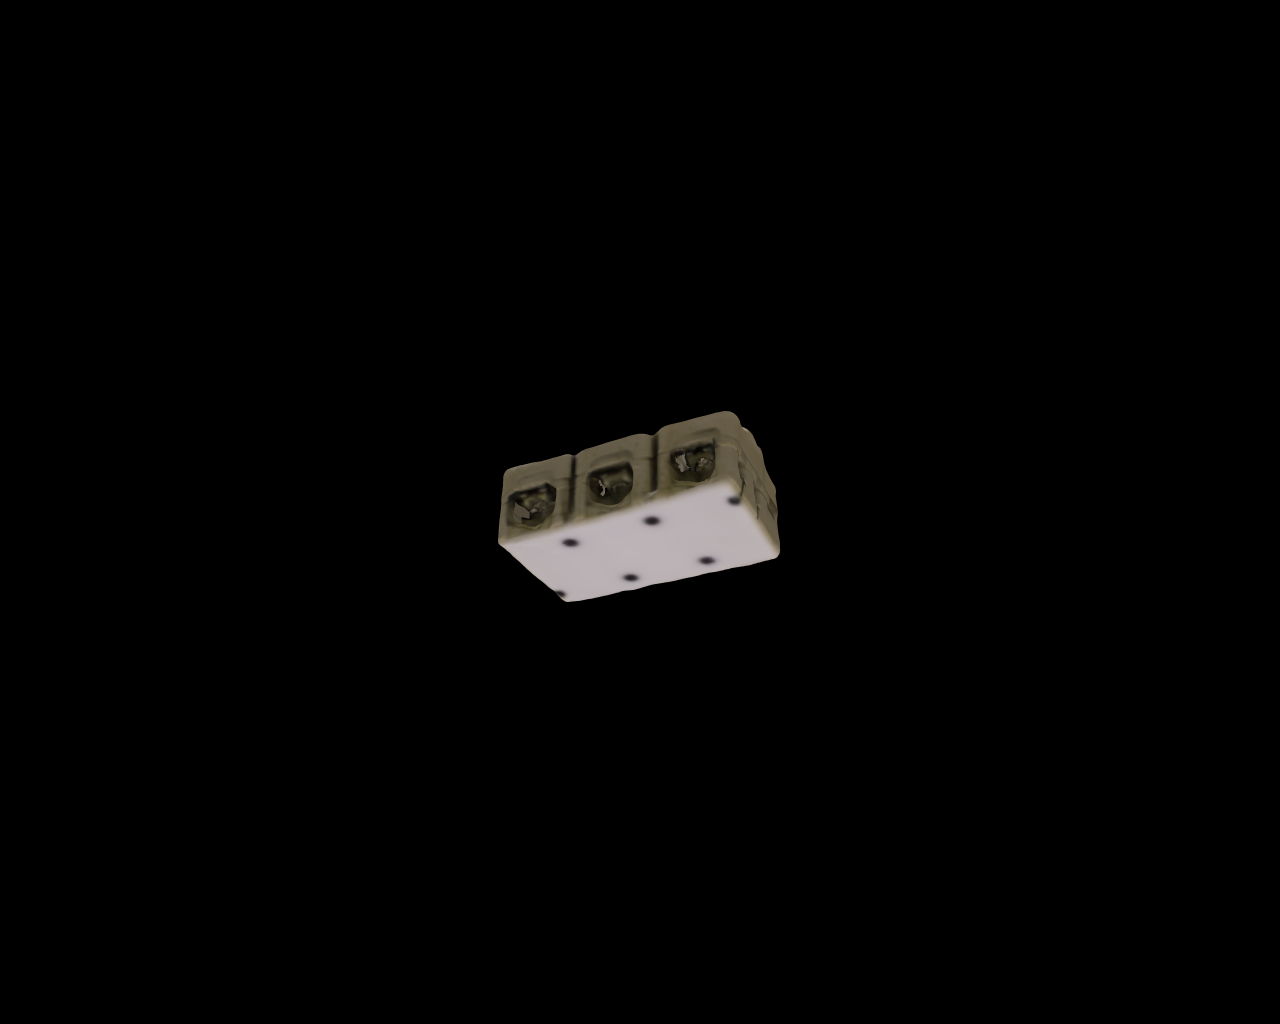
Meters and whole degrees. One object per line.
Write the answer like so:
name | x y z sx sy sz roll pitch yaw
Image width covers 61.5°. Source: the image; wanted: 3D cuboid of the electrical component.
electrical component | 0.001 -0.003 0.650 0.150 0.062 0.089 -14 -36 20
